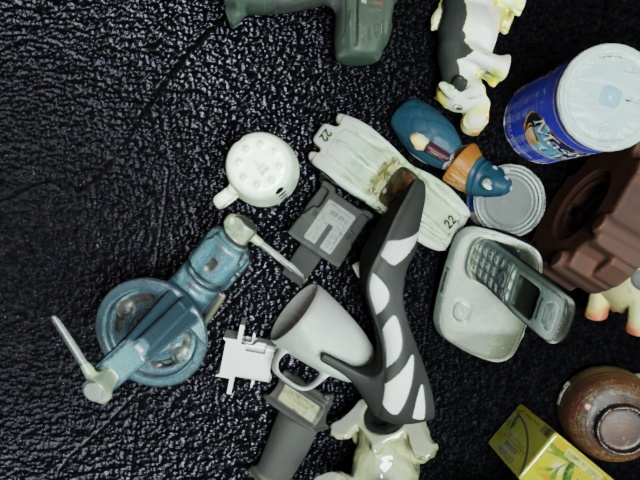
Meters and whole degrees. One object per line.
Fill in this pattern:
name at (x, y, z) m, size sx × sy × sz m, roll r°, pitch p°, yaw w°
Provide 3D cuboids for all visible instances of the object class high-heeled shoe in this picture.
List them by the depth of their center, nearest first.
high-heeled shoe at (0.102, 0.071, 0.571) m, size 0.145 × 0.086 × 0.248 m, roll 26°, pitch 91°, yaw -8°

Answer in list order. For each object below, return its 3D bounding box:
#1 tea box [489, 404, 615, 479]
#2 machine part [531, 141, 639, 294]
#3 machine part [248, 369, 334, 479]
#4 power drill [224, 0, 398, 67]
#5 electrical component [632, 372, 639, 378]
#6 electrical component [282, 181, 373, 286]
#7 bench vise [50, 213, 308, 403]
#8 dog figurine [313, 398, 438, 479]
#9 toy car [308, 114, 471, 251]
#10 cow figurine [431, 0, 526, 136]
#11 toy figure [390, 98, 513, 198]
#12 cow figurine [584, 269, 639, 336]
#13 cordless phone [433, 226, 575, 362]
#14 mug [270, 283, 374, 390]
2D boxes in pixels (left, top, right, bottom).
tea box at (0.294, 0.280, 0.625) m, size 0.169 × 0.098 × 0.068 m, roll 39°, pitch 90°, yaw -2°
machine part at (0.299, -0.027, 0.577) m, size 0.056 × 0.179 × 0.179 m, roll 31°, pitch 91°, yaw -1°
machine part at (-0.038, 0.228, 0.630) m, size 0.084 × 0.039 × 0.138 m, roll 22°, pitch 96°, yaw 20°
power drill at (-0.007, -0.314, 0.601) m, size 0.207 × 0.086 × 0.231 m, roll -2°, pitch 96°, yaw -10°
electrical component at (0.430, 0.183, 0.663) m, size 0.094 × 0.021 × 0.063 m, roll -3°, pitch 93°, yaw -3°
electrical component at (-0.001, -0.002, 0.625) m, size 0.075 × 0.048 × 0.119 m, roll 38°, pitch 89°, yaw -3°
bench vise at (-0.148, 0.075, 0.537) m, size 0.224 × 0.241 × 0.129 m, roll -36°, pitch 97°, yaw 16°
dog figurine at (0.086, 0.292, 0.634) m, size 0.172 × 0.121 × 0.190 m, roll -48°, pitch 133°, yaw -32°
toy car at (0.079, -0.065, 0.620) m, size 0.202 × 0.056 × 0.073 m, roll 36°, pitch 91°, yaw -4°
cow figurine at (0.166, -0.207, 0.612) m, size 0.098 × 0.068 × 0.167 m, roll 14°, pitch 89°, yaw 3°
toy figure at (0.148, -0.098, 0.607) m, size 0.064 × 0.057 × 0.154 m, roll -40°, pitch 75°, yaw -17°
cow figurine at (0.390, 0.014, 0.609) m, size 0.195 × 0.086 × 0.127 m, roll -19°, pitch 117°, yaw -25°
cordless phone at (0.196, 0.076, 0.557) m, size 0.089 × 0.184 × 0.146 m, roll 7°, pitch 110°, yaw -11°
mug at (0.003, 0.122, 0.610) m, size 0.107 × 0.081 × 0.109 m, roll 38°, pitch 65°, yaw -13°
